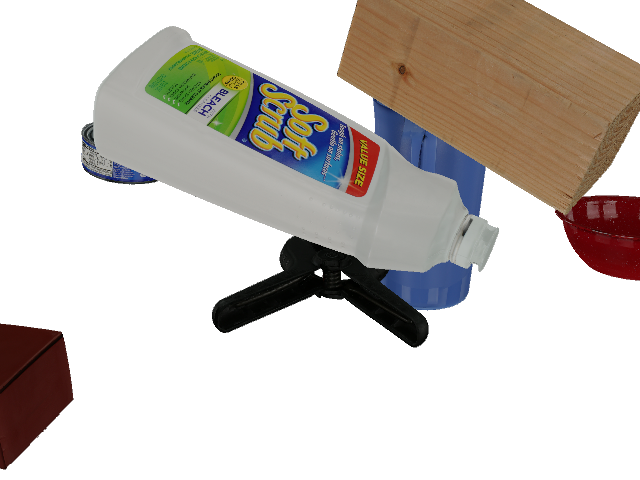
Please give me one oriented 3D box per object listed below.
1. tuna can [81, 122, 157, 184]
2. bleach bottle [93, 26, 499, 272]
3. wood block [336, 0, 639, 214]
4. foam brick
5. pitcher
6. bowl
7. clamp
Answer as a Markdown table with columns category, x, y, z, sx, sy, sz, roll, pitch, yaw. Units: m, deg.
| category | x | y | z | sx | sy | sz | roll | pitch | yaw |
| --- | --- | --- | --- | --- | --- | --- | --- | --- | --- |
| tuna can | -0.174 | -0.082 | 0.972 | 0.086 | 0.034 | 0.086 | 6 | 25 | -3 |
| bleach bottle | -0.010 | -0.048 | 0.655 | 0.251 | 0.068 | 0.102 | 24 | 44 | 14 |
| wood block | 0.127 | -0.123 | 0.793 | 0.206 | 0.091 | 0.090 | 34 | 46 | 18 |
| foam brick | -0.199 | 0.094 | 0.666 | 0.053 | 0.051 | 0.078 | 7 | 29 | 21 |
| pitcher | 0.118 | -0.045 | 1.202 | 0.149 | 0.243 | 0.145 | -10 | 24 | -26 |
| bowl | 0.315 | 0.000 | 1.068 | 0.162 | 0.055 | 0.162 | 1 | 17 | -1 |
| clamp | 0.018 | 0.031 | 0.884 | 0.165 | 0.036 | 0.209 | 8 | 24 | 12 |
